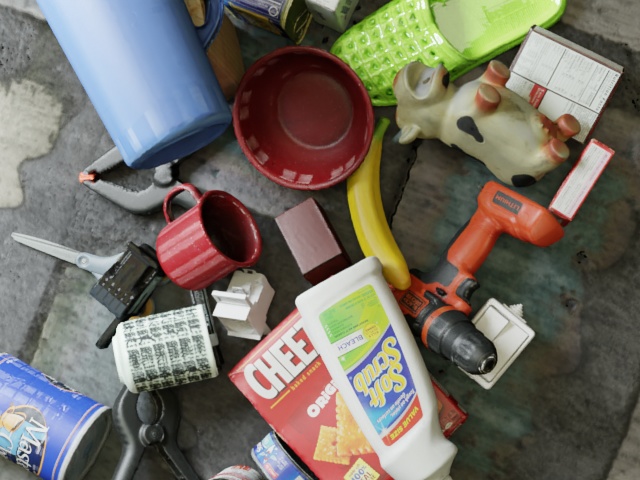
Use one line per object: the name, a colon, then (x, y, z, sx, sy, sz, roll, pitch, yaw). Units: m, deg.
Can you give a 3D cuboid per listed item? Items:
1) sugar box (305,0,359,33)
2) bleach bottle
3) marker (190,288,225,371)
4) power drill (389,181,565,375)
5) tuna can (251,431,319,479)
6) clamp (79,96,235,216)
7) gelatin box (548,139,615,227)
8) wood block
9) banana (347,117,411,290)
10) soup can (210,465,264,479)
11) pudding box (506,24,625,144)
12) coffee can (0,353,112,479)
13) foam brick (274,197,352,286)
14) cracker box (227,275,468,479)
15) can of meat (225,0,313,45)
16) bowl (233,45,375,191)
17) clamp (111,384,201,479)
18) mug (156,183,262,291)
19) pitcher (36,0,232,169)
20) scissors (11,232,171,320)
sugar box: (0.041, -0.328, 1.188, 0.048, 0.093, 0.176, 28, 89, 9)
bleach bottle: (0.074, 0.149, 1.093, 0.102, 0.068, 0.251, -29, 83, 1)
marker: (-0.131, 0.091, 1.217, 0.020, 0.020, 0.121, -16, 84, 6)
power drill: (0.167, 0.037, 1.121, 0.187, 0.057, 0.185, -47, 39, -4)
tuna can: (-0.034, 0.248, 1.160, 0.034, 0.086, 0.086, -44, 82, 1)
clamp: (-0.170, -0.087, 1.225, 0.210, 0.036, 0.164, 4, 91, 7)
gelatin box: (0.277, -0.061, 1.147, 0.030, 0.073, 0.089, 31, 91, 9)
wood block: (-0.146, -0.208, 1.147, 0.091, 0.206, 0.090, -12, 85, 6)
banana: (0.060, -0.034, 1.174, 0.037, 0.070, 0.198, 1, 72, -27)
soup can: (-0.096, 0.284, 1.157, 0.068, 0.102, 0.068, -1, 86, 7)
pudding box: (0.260, -0.169, 1.161, 0.113, 0.039, 0.090, 28, 113, 7)
coffee can: (-0.317, 0.203, 1.192, 0.140, 0.102, 0.103, 26, 89, 9)
foam brick: (-0.008, 0.001, 1.183, 0.051, 0.053, 0.078, -29, 69, 5)
cracker box: (0.031, 0.169, 1.164, 0.164, 0.072, 0.214, -44, 81, 2)
can of meat: (-0.058, -0.267, 1.193, 0.084, 0.102, 0.057, 23, 91, 10)
bowl: (-0.012, -0.139, 1.184, 0.162, 0.055, 0.162, 6, 110, 15)
clamp: (-0.198, 0.225, 1.185, 0.120, 0.039, 0.171, -9, 78, -38)
mug: (-0.131, -0.006, 1.165, 0.082, 0.093, 0.117, -31, 93, 32)
pitcher: (-0.169, -0.197, 0.987, 0.149, 0.144, 0.243, -27, 87, 20)
scissors: (-0.267, 0.045, 1.240, 0.202, 0.016, 0.096, 4, 86, 8)
